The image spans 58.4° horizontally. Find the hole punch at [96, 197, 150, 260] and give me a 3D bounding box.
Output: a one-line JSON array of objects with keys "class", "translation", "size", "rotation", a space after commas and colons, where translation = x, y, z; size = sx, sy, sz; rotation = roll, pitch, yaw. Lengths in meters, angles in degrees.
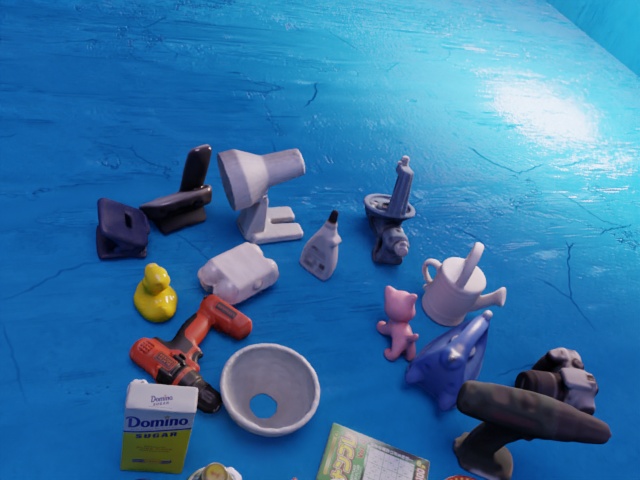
[{"class": "hole punch", "translation": [-0.386, -0.026, 1.123], "size": [0.101, 0.091, 0.108], "rotation": [-3, 47, -23]}]

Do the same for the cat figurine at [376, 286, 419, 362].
[{"class": "cat figurine", "translation": [0.161, 0.156, 1.123], "size": [0.067, 0.118, 0.127], "rotation": [0, 46, -20]}]

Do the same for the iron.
[{"class": "iron", "translation": [0.276, 0.202, 1.102], "size": [0.118, 0.141, 0.259], "rotation": [37, 45, 18]}]

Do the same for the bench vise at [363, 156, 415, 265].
[{"class": "bench vise", "translation": [0.179, -0.063, 1.281], "size": [0.122, 0.220, 0.207], "rotation": [-9, 50, -28]}]

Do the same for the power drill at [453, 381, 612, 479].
[{"class": "power drill", "translation": [0.321, 0.320, 0.949], "size": [0.229, 0.208, 0.076], "rotation": [21, 42, 2]}]

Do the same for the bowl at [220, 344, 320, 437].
[{"class": "bowl", "translation": [-0.087, 0.260, 0.953], "size": [0.167, 0.075, 0.167], "rotation": [11, 43, -10]}]

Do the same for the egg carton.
[{"class": "egg carton", "translation": [-0.158, 0.069, 1.127], "size": [0.107, 0.069, 0.151], "rotation": [41, 46, 22]}]

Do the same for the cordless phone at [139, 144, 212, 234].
[{"class": "cordless phone", "translation": [-0.291, -0.116, 1.181], "size": [0.094, 0.185, 0.148], "rotation": [41, 46, 22]}]

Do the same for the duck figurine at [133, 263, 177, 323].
[{"class": "duck figurine", "translation": [-0.297, 0.090, 1.041], "size": [0.078, 0.086, 0.104], "rotation": [-9, 49, -28]}]

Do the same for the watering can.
[{"class": "watering can", "translation": [0.300, 0.086, 1.192], "size": [0.173, 0.194, 0.101], "rotation": [15, 42, -5]}]

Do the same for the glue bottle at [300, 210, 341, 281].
[{"class": "glue bottle", "translation": [0.011, 0.004, 1.182], "size": [0.078, 0.173, 0.037], "rotation": [37, 45, 18]}]

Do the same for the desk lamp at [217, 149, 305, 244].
[{"class": "desk lamp", "translation": [-0.123, -0.099, 1.208], "size": [0.204, 0.213, 0.117], "rotation": [-7, 49, -27]}]

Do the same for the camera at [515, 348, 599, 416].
[{"class": "camera", "translation": [0.458, 0.277, 1.125], "size": [0.137, 0.101, 0.143], "rotation": [11, 43, -10]}]
